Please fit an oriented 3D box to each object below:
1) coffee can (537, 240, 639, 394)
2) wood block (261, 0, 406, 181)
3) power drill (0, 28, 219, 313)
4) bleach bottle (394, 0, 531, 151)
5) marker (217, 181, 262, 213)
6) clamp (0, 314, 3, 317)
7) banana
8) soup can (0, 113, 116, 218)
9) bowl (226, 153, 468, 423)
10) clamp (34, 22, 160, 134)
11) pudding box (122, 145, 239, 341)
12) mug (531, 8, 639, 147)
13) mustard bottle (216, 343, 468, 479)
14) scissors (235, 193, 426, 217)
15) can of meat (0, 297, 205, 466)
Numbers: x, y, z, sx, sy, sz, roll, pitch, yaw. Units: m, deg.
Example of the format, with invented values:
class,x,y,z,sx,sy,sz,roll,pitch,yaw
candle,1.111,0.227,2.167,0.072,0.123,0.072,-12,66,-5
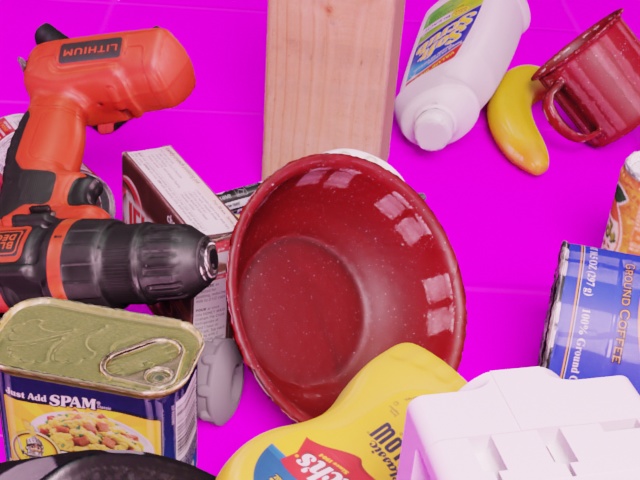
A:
class,x,y,z,sx,sy,sz,roll,pitch,yaw
coffee can,0.193,0.063,0.583,0.140,0.103,0.102,11,33,11
wood block,0.012,-0.139,0.784,0.090,0.206,0.090,9,33,8
power drill,-0.128,-0.039,0.605,0.185,0.057,0.187,-2,50,18
bleach bottle,0.122,-0.150,0.927,0.103,0.068,0.250,-23,23,27
marker,-0.081,-0.022,0.765,0.120,0.020,0.020,-17,38,-29
clamp,-0.242,0.054,0.608,0.210,0.036,0.164,5,32,-2
banana,0.178,-0.113,0.920,0.070,0.037,0.197,12,33,16
soup can,-0.192,-0.038,0.732,0.068,0.068,0.102,-16,37,-29
bowl,0.005,0.035,0.602,0.161,0.162,0.055,-24,2,-37
clamp,-0.180,-0.148,0.936,0.120,0.039,0.171,-11,41,-15
pudding box,-0.086,0.006,0.653,0.039,0.090,0.114,-15,37,-29
mug,0.230,-0.125,0.883,0.117,0.093,0.081,-42,96,-29
mustard bottle,0.005,0.126,0.495,0.191,0.058,0.096,-27,71,-38
scissors,-0.005,0.001,0.740,0.201,0.016,0.096,-6,35,-15
can of meat,-0.110,0.083,0.533,0.102,0.084,0.057,9,32,8
